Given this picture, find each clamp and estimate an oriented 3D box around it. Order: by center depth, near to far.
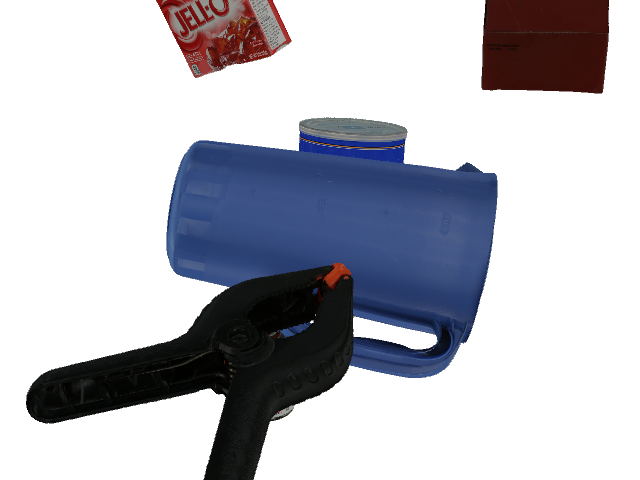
[{"bbox_3d":[-0.034,0.065,0.495,0.171,0.039,0.120,-29,51,-32],"label":"clamp"}]

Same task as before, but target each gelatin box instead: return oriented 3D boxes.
[{"bbox_3d":[-0.074,-0.165,0.785,0.089,0.073,0.030,-6,28,43],"label":"gelatin box"}]

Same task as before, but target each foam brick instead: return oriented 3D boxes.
[{"bbox_3d":[0.142,-0.130,0.679,0.078,0.051,0.053,4,-37,10],"label":"foam brick"}]

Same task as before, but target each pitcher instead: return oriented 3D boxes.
[{"bbox_3d":[0.008,0.003,0.818,0.243,0.145,0.149,10,16,3],"label":"pitcher"}]

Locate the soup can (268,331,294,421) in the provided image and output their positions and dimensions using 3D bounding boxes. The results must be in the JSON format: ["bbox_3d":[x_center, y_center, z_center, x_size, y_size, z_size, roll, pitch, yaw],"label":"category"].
[{"bbox_3d":[-0.063,0.147,1.223,0.068,0.102,0.068,-1,23,0],"label":"soup can"}]

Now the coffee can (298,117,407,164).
[{"bbox_3d":[0.027,-0.041,1.024,0.103,0.140,0.103,3,14,-1],"label":"coffee can"}]
